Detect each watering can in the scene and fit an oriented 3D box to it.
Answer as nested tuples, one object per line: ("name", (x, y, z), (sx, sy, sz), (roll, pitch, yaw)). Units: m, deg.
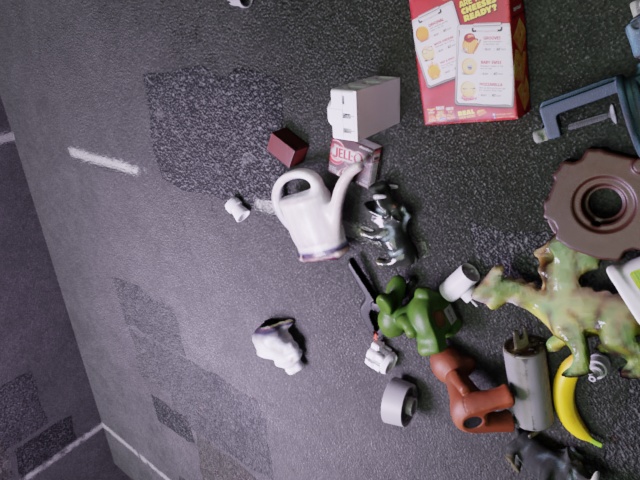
("watering can", (0.003, -0.058, 1.145), (0.105, 0.222, 0.346), (-28, 13, -34))

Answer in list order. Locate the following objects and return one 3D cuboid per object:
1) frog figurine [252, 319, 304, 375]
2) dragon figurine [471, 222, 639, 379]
("frog figurine", (-0.118, 0.310, 1.452), (0.136, 0.159, 0.123), (-13, 1, 26))
("dragon figurine", (0.453, 0.087, 0.839), (0.407, 0.242, 0.123), (-14, 3, 36))
